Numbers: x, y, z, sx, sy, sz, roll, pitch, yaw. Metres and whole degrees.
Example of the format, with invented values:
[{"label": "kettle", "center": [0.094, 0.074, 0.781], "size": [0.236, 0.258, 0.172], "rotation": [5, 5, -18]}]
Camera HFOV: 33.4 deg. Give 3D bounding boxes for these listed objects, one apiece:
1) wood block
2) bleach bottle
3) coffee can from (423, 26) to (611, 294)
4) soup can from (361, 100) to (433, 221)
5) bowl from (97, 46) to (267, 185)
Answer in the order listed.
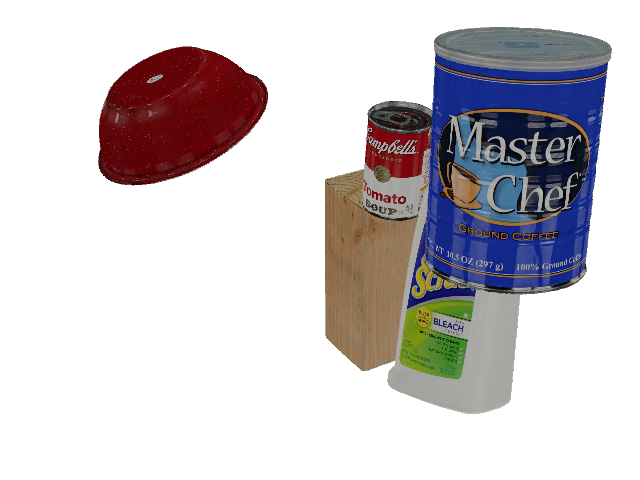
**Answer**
[{"label": "wood block", "center": [0.063, 0.030, 1.207], "size": [0.090, 0.206, 0.090], "rotation": [-16, 32, -26]}, {"label": "bleach bottle", "center": [0.112, 0.003, 0.845], "size": [0.067, 0.251, 0.103], "rotation": [-7, 14, -44]}, {"label": "coffee can", "center": [0.117, -0.051, 0.650], "size": [0.103, 0.140, 0.103], "rotation": [1, 21, 0]}, {"label": "soup can", "center": [0.077, -0.079, 1.067], "size": [0.068, 0.102, 0.068], "rotation": [2, 32, -2]}, {"label": "bowl", "center": [-0.129, -0.118, 0.911], "size": [0.162, 0.055, 0.162], "rotation": [-17, 36, 13]}]
